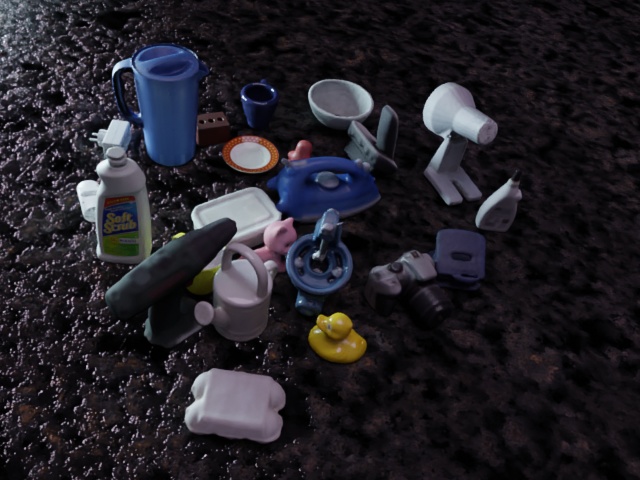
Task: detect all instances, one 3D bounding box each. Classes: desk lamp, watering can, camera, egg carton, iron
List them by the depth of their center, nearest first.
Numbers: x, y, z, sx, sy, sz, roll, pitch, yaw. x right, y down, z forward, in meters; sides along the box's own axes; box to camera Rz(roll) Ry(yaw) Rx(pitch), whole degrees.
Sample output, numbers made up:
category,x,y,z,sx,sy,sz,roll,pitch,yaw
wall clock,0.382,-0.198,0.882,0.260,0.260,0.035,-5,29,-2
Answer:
category,x,y,z,sx,sy,sz,roll,pitch,yaw
egg carton,-0.130,0.261,0.898,0.150,0.069,0.107,9,48,-4
watering can,-0.134,0.086,0.967,0.101,0.194,0.173,19,48,5
camera,0.179,0.097,1.087,0.143,0.101,0.136,-18,55,-25
iron,0.023,-0.127,1.222,0.259,0.141,0.118,-7,51,-17
desk lamp,0.320,-0.226,1.324,0.118,0.213,0.203,-14,53,-22

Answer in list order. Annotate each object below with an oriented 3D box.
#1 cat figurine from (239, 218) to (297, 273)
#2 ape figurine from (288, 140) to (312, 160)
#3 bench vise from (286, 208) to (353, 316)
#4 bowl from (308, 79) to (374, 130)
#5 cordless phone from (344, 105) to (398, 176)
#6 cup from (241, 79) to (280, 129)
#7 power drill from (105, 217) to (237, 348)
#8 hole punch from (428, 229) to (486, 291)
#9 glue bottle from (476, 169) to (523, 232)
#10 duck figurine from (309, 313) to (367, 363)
category,x,y,z,sx,sy,sz,roll,pitch,yaw
cat figurine,-0.095,0.012,1.092,0.128,0.118,0.067,-25,58,-29
ape figurine,-0.037,-0.186,1.294,0.077,0.092,0.076,32,51,16
bench vise,-0.002,0.003,1.050,0.121,0.220,0.207,1,49,-11
bowl,0.049,-0.331,1.451,0.167,0.075,0.167,6,48,-7
cordless phone,0.131,-0.251,1.324,0.094,0.185,0.147,-19,55,-26
cup,-0.146,-0.328,1.394,0.091,0.095,0.118,10,48,-3
power drill,-0.235,0.078,0.943,0.230,0.208,0.075,-33,62,-33
hole punch,0.283,0.040,1.165,0.109,0.091,0.101,7,48,-6
glue bottle,0.402,-0.088,1.248,0.078,0.173,0.037,9,48,-4
duck figurine,0.035,0.165,1.007,0.104,0.086,0.077,20,48,6
